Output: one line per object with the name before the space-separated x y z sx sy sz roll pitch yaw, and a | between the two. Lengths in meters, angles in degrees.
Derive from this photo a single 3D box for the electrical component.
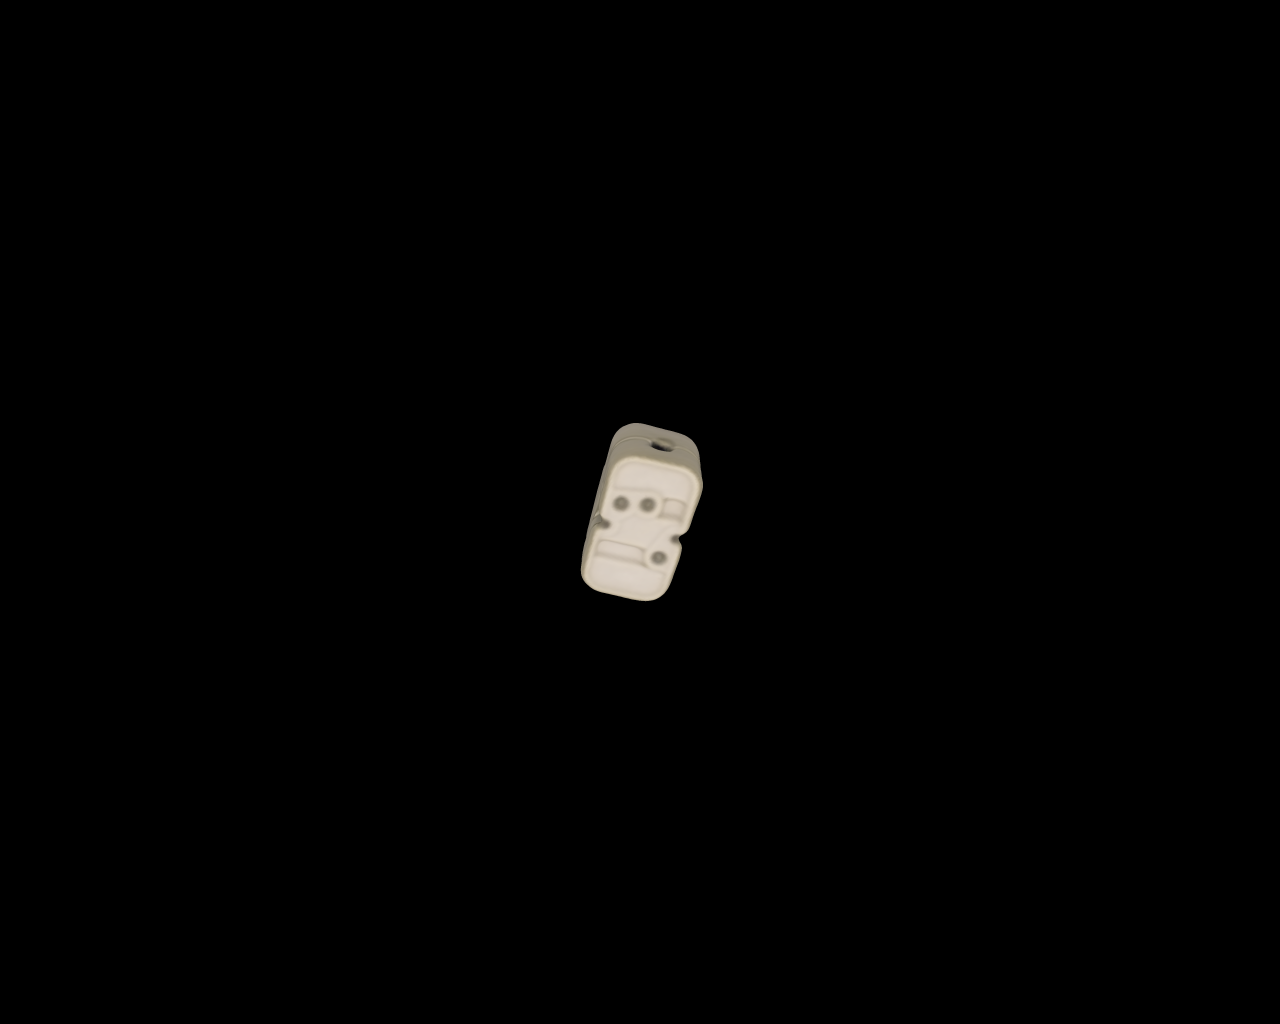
electrical component | 0.001 -0.003 0.650 0.054 0.095 0.059 13 28 -7
